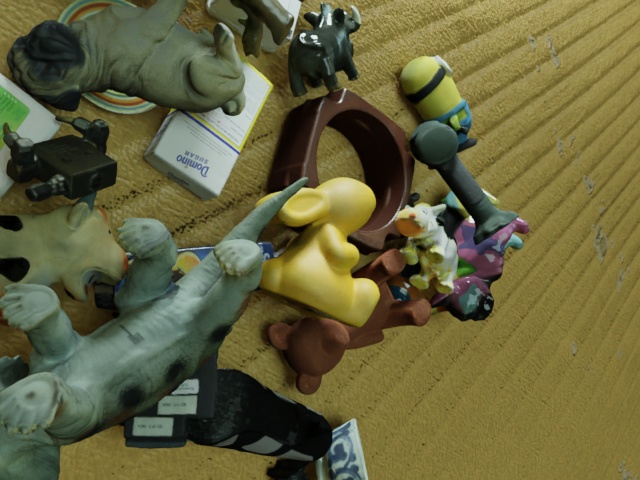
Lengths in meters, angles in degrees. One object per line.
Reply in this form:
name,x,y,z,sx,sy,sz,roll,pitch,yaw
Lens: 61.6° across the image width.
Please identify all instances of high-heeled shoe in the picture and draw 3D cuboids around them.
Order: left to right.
high-heeled shoe,-0.099,0.219,0.653,0.249,0.145,0.086,15,60,-9

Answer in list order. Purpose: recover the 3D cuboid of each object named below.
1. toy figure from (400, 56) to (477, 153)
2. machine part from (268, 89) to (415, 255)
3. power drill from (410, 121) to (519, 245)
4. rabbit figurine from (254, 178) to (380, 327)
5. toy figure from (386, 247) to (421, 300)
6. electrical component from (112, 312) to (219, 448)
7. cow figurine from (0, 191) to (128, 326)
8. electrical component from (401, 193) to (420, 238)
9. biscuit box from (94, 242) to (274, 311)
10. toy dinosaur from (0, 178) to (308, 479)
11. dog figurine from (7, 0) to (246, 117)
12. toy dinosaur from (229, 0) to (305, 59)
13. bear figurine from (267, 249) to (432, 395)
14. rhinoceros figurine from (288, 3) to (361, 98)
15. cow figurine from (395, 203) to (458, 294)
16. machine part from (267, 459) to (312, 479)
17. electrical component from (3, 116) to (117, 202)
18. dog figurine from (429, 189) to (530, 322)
toy figure,0.207,-0.232,0.931,0.089,0.082,0.180,-44,115,-34
machine part,0.035,-0.092,0.767,0.201,0.087,0.201,26,69,-37
power drill,0.215,-0.096,0.831,0.207,0.086,0.232,61,13,5
rabbit figurine,-0.001,-0.002,0.636,0.162,0.122,0.173,32,77,-22
toy figure,0.140,0.062,0.855,0.154,0.064,0.057,-56,157,-24
electrical component,-0.163,0.143,0.554,0.115,0.058,0.134,5,72,-6
cow figurine,-0.273,0.011,0.478,0.195,0.085,0.127,11,74,-18
electrical component,0.141,-0.040,0.890,0.094,0.021,0.063,-30,104,-37
biscuit box,-0.147,0.037,0.614,0.202,0.063,0.059,-5,90,-40
toy dinosaur,-0.162,0.092,0.470,0.405,0.192,0.131,-28,65,-33
dog figurine,-0.189,-0.165,0.554,0.190,0.121,0.172,-40,100,-14
toy dinosaur,-0.112,-0.315,0.474,0.199,0.471,0.105,22,75,8
bear figurine,0.038,0.110,0.722,0.196,0.132,0.120,-31,95,-44
rhinoceros figurine,0.007,-0.271,0.756,0.190,0.073,0.112,-58,136,-51
cow figurine,0.159,-0.004,0.774,0.098,0.068,0.167,-63,144,-31
machine part,-0.035,0.352,0.690,0.084,0.039,0.138,-4,88,-36
electrical component,-0.228,-0.075,0.476,0.102,0.078,0.045,-29,144,-50
dog figurine,0.239,0.031,0.911,0.219,0.108,0.192,-44,71,-12
